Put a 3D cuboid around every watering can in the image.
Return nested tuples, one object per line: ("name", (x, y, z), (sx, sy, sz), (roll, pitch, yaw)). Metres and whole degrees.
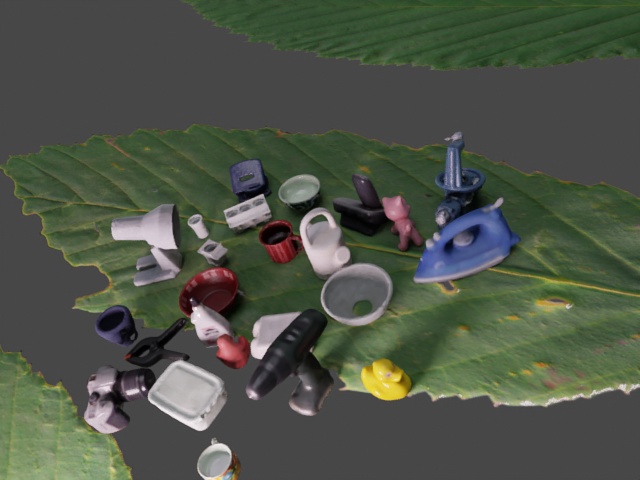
("watering can", (0.014, 0.004, 1.388), (0.172, 0.194, 0.101), (17, 56, 33))

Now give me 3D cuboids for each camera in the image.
("camera", (-0.454, 0.346, 1.305), (0.136, 0.101, 0.143), (-14, 45, 8))

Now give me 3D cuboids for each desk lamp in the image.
("desk lamp", (-0.449, 0.009, 1.545), (0.203, 0.214, 0.118), (-15, 45, 7))

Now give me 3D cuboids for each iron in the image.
("iron", (0.322, 0.000, 1.314), (0.258, 0.142, 0.118), (-25, 44, -4))

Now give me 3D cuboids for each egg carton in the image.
("egg carton", (-0.084, 0.222, 1.306), (0.150, 0.069, 0.107), (-9, 46, 13))

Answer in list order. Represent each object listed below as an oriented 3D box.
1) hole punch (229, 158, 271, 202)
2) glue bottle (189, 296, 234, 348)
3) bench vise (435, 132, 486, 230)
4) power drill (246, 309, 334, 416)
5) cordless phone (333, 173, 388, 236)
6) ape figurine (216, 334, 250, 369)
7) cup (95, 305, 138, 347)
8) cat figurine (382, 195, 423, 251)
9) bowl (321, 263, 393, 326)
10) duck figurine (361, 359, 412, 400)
("hole punch", (-0.212, -0.180, 1.724), (0.108, 0.091, 0.101), (-15, 45, 6))
("glue bottle", (-0.264, 0.186, 1.334), (0.078, 0.173, 0.037), (-19, 44, 3))
("bench vise", (0.336, -0.135, 1.381), (0.121, 0.220, 0.207), (-3, 47, 18))
("power drill", (-0.047, 0.263, 1.153), (0.075, 0.209, 0.230), (12, 53, 30))
("cordless phone", (0.096, -0.113, 1.476), (0.147, 0.185, 0.094), (17, 56, 33))
("ape figurine", (-0.205, 0.248, 1.311), (0.078, 0.092, 0.076), (-20, 44, 1))
("cup", (-0.495, 0.233, 1.433), (0.092, 0.095, 0.117), (-30, 45, -9))
("cat figurine", (0.203, -0.056, 1.429), (0.067, 0.118, 0.127), (-21, 44, 0))
("bowl", (0.092, 0.137, 1.318), (0.167, 0.075, 0.167), (-11, 45, 11))
("duck figurine", (0.130, 0.273, 1.165), (0.104, 0.086, 0.077), (11, 53, 29))
